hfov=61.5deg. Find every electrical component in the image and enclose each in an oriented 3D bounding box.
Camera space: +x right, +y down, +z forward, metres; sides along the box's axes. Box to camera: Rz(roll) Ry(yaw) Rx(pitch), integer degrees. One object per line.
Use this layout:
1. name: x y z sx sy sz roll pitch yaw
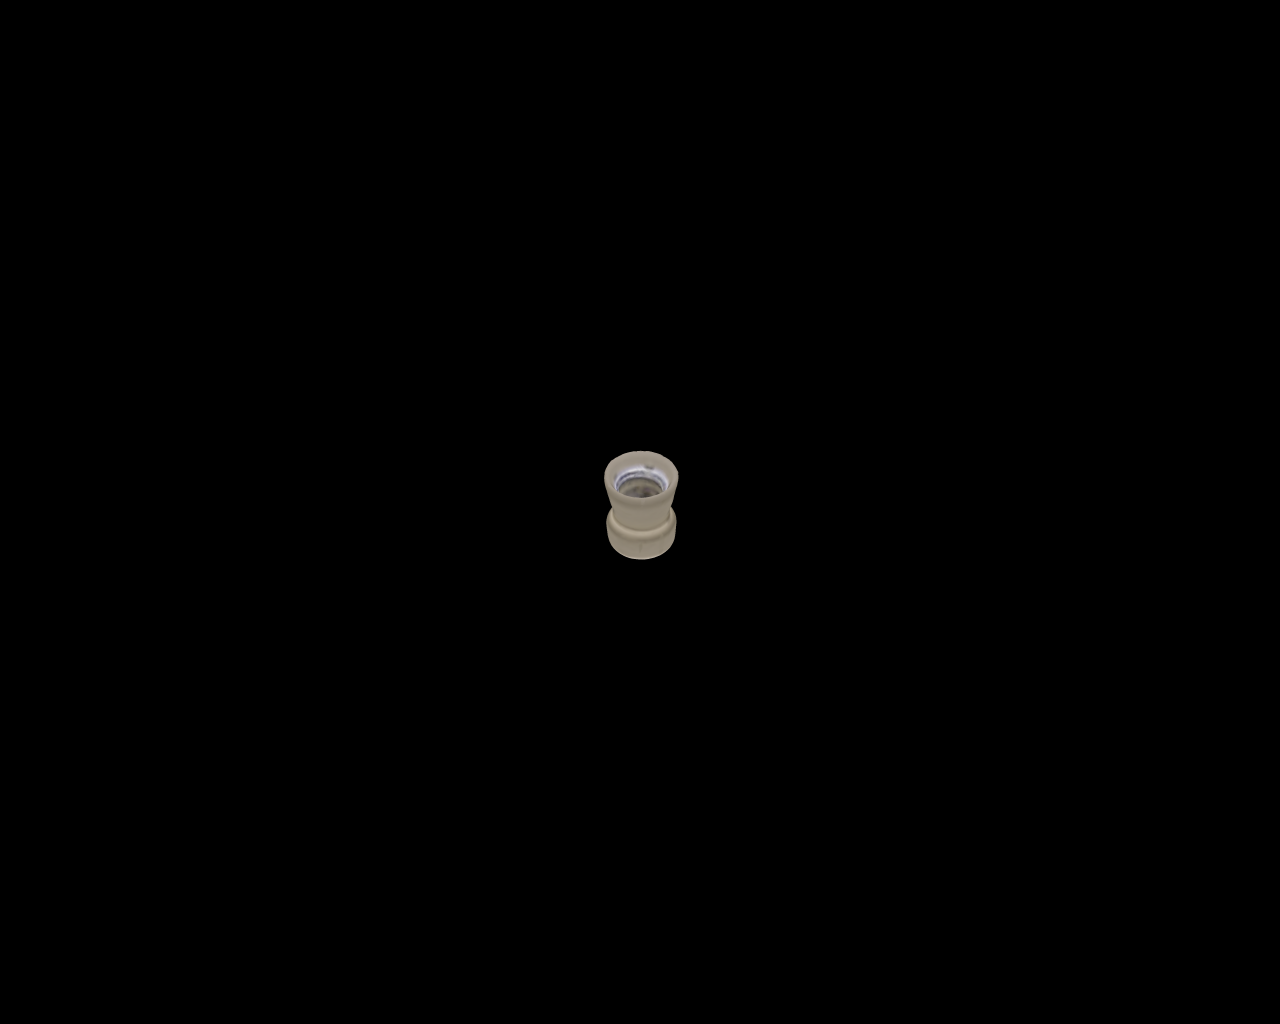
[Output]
1. electrical component: 0.001 -0.003 0.650 0.045 0.055 0.045 0 43 0
